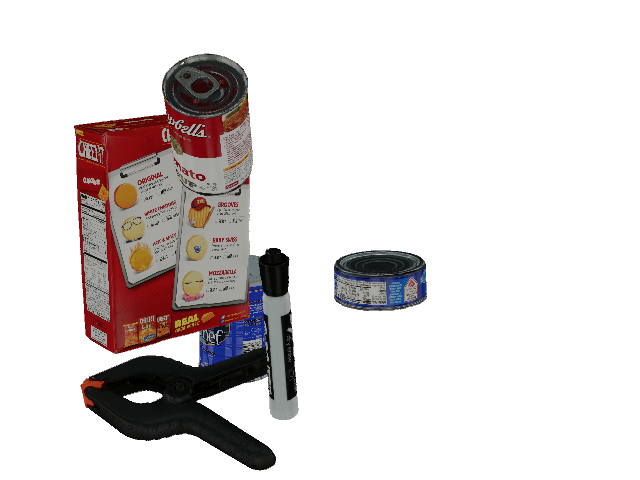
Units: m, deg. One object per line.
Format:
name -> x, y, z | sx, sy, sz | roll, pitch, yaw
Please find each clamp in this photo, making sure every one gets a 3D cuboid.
clamp -> -0.108, 0.125, 0.888 | 0.171, 0.039, 0.120 | 12, 38, 6

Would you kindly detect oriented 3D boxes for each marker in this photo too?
marker -> -0.026, 0.060, 0.673 | 0.020, 0.121, 0.020 | -2, 28, 1

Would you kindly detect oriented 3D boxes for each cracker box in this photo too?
cracker box -> -0.152, -0.014, 1.046 | 0.163, 0.214, 0.072 | -13, 20, -39

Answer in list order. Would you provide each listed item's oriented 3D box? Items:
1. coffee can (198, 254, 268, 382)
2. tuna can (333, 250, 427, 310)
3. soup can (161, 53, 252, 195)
coffee can -> -0.108, 0.100, 1.391 | 0.103, 0.140, 0.103 | 2, 20, -1
tuna can -> 0.055, 0.035, 0.977 | 0.086, 0.034, 0.086 | -2, 15, 0
soup can -> -0.091, -0.093, 0.877 | 0.068, 0.068, 0.102 | 0, -36, -1
